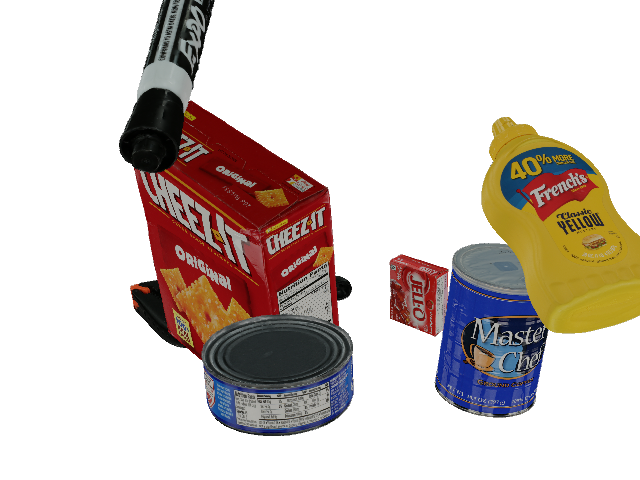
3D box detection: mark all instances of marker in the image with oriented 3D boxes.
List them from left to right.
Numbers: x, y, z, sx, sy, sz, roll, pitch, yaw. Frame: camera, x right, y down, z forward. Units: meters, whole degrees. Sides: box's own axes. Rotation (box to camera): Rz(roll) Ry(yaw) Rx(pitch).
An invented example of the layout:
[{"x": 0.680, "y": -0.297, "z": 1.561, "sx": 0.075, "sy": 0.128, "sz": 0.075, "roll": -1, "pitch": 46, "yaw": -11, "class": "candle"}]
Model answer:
[{"x": -0.050, "y": -0.066, "z": 0.371, "sx": 0.020, "sy": 0.020, "sz": 0.121, "roll": 0, "pitch": 44, "yaw": 4, "class": "marker"}]

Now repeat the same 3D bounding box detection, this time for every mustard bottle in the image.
[{"x": 0.177, "y": -0.023, "z": 0.811, "sx": 0.096, "sy": 0.192, "sz": 0.058, "roll": -13, "pitch": -37, "yaw": -13, "class": "mustard bottle"}]

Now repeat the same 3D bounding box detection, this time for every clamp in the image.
[{"x": -0.088, "y": 0.079, "z": 1.014, "sx": 0.210, "sy": 0.036, "sz": 0.164, "roll": 7, "pitch": 37, "yaw": 12, "class": "clamp"}]

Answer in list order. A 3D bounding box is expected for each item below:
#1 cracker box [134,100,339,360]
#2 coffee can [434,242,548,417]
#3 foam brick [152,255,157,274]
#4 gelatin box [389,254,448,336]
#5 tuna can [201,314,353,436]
[{"x": -0.065, "y": 0.023, "z": 0.831, "sx": 0.072, "sy": 0.214, "sz": 0.164, "roll": -33, "pitch": 48, "yaw": -28, "class": "cracker box"}, {"x": 0.172, "y": 0.087, "z": 1.047, "sx": 0.103, "sy": 0.140, "sz": 0.103, "roll": 4, "pitch": 24, "yaw": -2, "class": "coffee can"}, {"x": -0.154, "y": 0.010, "z": 1.231, "sx": 0.078, "sy": 0.053, "sz": 0.051, "roll": -9, "pitch": 28, "yaw": -10, "class": "foam brick"}, {"x": 0.125, "y": 0.069, "z": 1.365, "sx": 0.073, "sy": 0.089, "sz": 0.030, "roll": 20, "pitch": 34, "yaw": 37, "class": "gelatin box"}, {"x": -0.024, "y": 0.075, "z": 0.606, "sx": 0.086, "sy": 0.034, "sz": 0.086, "roll": -3, "pitch": 22, "yaw": 1, "class": "tuna can"}]
